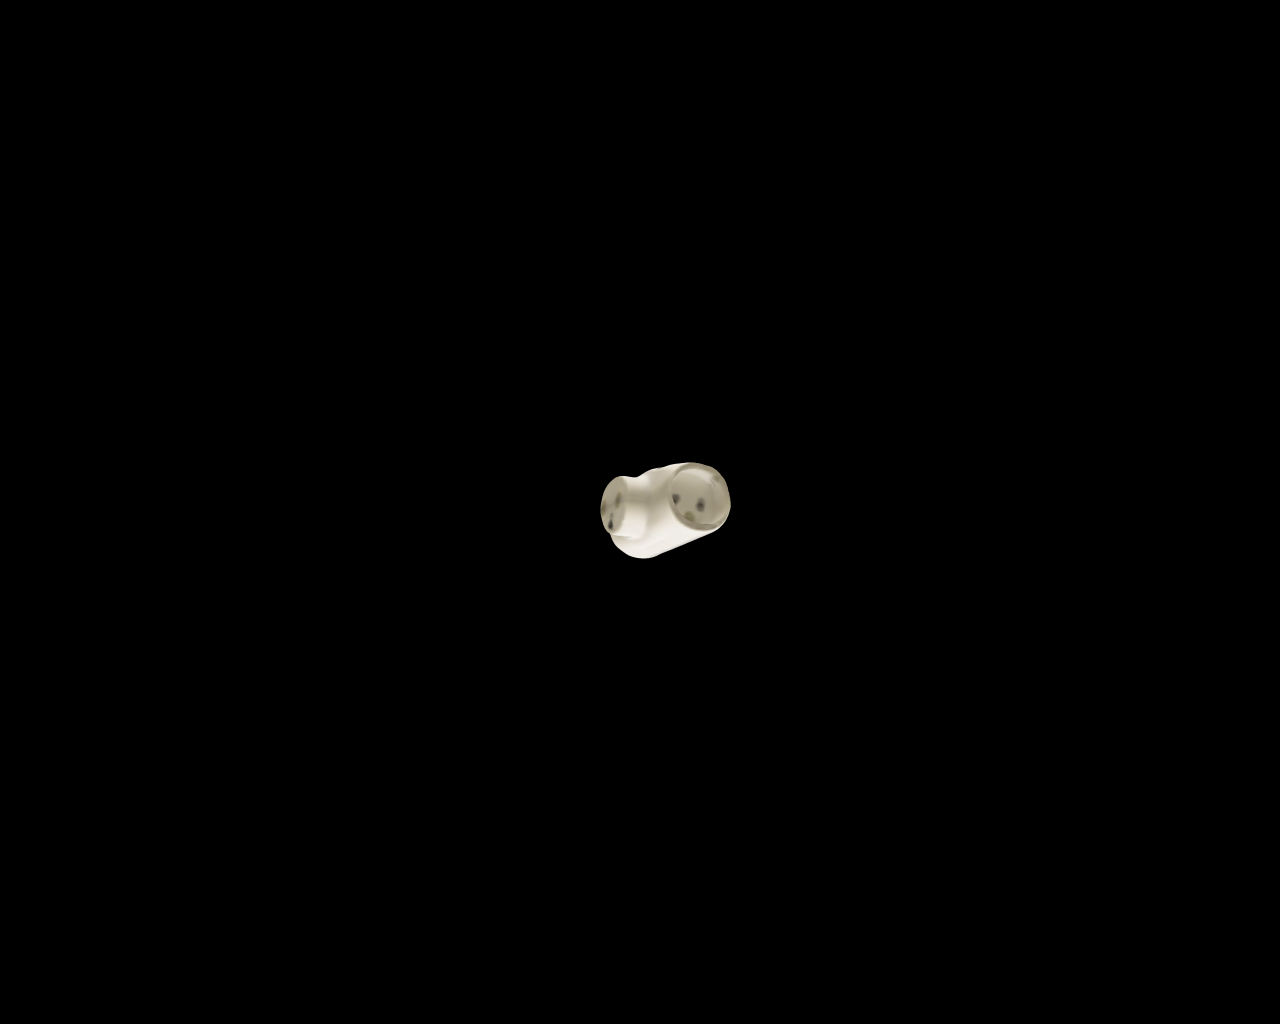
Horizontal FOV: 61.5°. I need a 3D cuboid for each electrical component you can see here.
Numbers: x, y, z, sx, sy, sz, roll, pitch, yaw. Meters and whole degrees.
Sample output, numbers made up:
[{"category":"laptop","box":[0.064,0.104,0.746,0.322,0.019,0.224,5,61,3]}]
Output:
[{"category":"electrical component","box":[0.001,-0.003,0.650,0.079,0.043,0.077,8,-18,-27]}]
